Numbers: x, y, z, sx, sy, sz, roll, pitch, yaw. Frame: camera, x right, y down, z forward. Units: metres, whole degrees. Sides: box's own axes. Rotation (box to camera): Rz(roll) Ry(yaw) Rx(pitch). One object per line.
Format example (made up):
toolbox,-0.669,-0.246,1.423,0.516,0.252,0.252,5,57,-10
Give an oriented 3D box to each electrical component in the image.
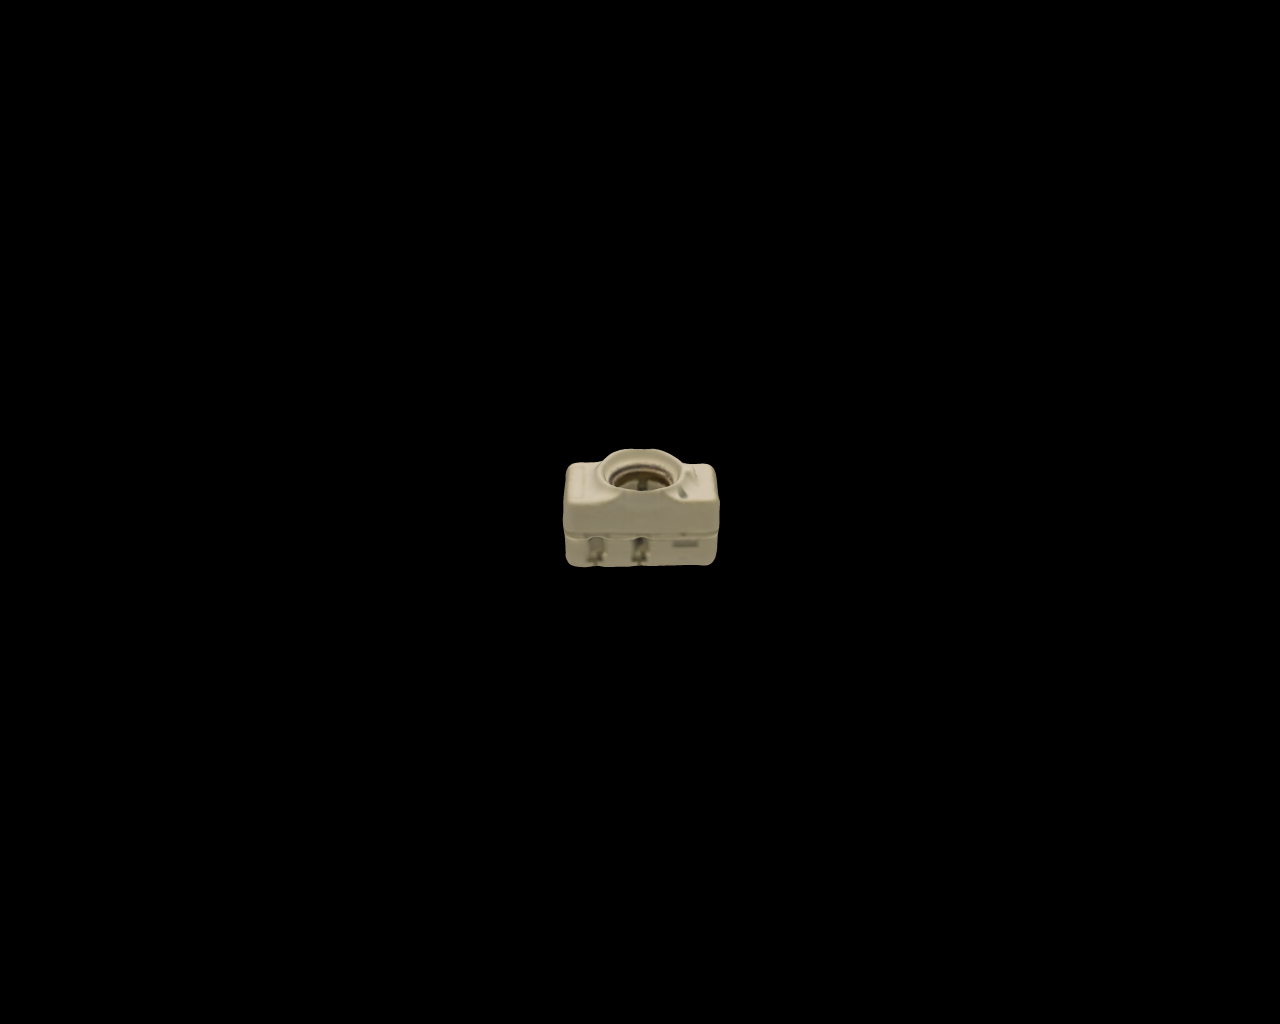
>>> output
electrical component,0.001,-0.003,0.650,0.089,0.055,0.050,0,32,0
